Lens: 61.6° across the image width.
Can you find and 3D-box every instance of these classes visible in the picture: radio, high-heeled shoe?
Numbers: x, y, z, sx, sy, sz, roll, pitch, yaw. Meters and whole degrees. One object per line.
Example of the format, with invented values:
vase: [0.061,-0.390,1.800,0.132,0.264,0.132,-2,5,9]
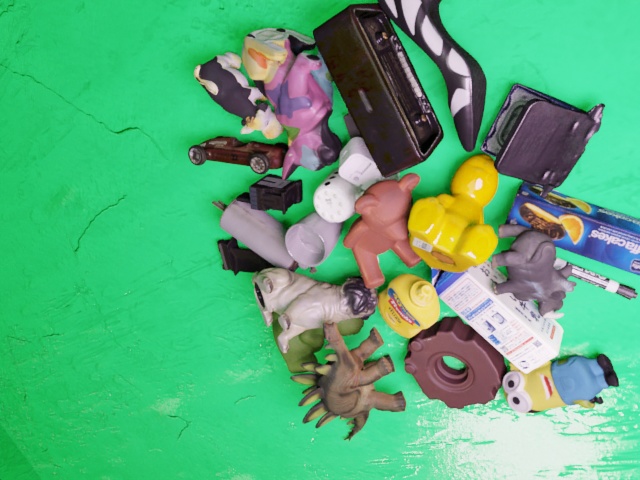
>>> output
radio: [0.091,-0.218,0.774,0.073,0.131,0.229,-19,104,36]
high-heeled shoe: [0.154,-0.245,0.759,0.145,0.086,0.248,6,112,31]

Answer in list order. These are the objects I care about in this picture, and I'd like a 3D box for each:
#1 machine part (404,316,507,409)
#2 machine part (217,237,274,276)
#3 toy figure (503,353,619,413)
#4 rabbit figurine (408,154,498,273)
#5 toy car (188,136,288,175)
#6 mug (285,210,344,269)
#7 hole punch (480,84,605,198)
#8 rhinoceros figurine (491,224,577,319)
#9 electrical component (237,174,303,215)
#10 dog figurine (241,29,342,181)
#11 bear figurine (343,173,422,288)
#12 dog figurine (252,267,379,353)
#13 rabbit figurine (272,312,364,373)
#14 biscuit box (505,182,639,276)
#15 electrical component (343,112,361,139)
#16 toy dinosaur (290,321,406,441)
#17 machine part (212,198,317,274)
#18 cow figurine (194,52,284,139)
machine part: [0.241,0.223,0.967,0.180,0.056,0.179,13,121,23]
machine part: [-0.153,0.037,1.110,0.139,0.039,0.084,8,113,29]
toy figure: [0.387,0.237,0.872,0.180,0.082,0.089,-26,128,30]
rabbit figurine: [0.216,-0.040,0.796,0.122,0.173,0.162,21,168,20]
toy car: [-0.148,-0.159,0.972,0.202,0.089,0.053,13,120,26]
mug: [-0.002,-0.003,0.957,0.081,0.107,0.109,25,129,19]
hole punch: [0.295,-0.141,0.734,0.116,0.092,0.142,15,117,-14]
rhinoceros figurine: [0.314,0.047,0.786,0.112,0.073,0.190,2,146,31]
electrical component: [-0.097,-0.088,0.990,0.119,0.075,0.047,15,122,26]
dog figurine: [-0.046,-0.212,0.876,0.192,0.108,0.219,23,127,17]
bear figurine: [0.109,-0.015,0.842,0.132,0.120,0.196,60,165,9]
dog figurine: [-0.010,0.092,0.967,0.172,0.190,0.121,59,156,24]
rabbit figurine: [0.000,0.156,1.057,0.170,0.121,0.159,-22,95,18]
biscuit box: [0.373,-0.017,0.761,0.203,0.059,0.062,22,124,19]
electrical component: [0.073,-0.191,0.868,0.063,0.021,0.094,-9,109,33]
toy dinosaur: [0.057,0.289,1.031,0.199,0.105,0.470,-16,137,6]
machine part: [-0.105,-0.009,1.033,0.243,0.079,0.079,33,127,10]
cow figurine: [-0.135,-0.239,0.917,0.167,0.098,0.068,47,122,1]
